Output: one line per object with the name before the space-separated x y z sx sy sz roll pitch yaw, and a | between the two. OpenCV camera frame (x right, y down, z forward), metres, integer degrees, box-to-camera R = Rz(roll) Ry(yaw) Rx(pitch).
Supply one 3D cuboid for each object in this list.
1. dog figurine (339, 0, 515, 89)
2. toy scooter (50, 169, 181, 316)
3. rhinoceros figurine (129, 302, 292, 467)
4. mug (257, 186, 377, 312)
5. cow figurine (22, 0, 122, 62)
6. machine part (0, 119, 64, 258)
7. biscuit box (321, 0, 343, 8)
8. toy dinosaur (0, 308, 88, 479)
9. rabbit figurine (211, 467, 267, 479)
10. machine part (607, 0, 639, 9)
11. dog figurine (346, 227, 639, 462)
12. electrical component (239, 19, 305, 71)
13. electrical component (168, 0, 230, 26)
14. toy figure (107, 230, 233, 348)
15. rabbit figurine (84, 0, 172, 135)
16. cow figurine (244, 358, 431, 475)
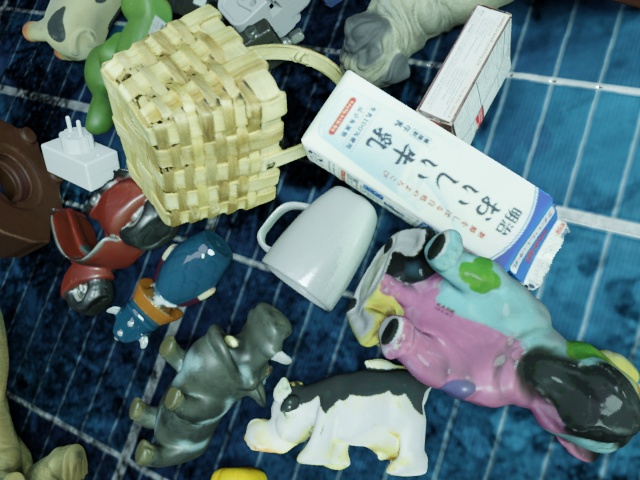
dog figurine | 0.123 -0.226 0.533 0.173 0.121 0.190 26 101 27
toy scooter | -0.249 -0.016 0.620 0.184 0.075 0.135 -47 65 9
rhinoceros figurine | -0.100 0.139 0.507 0.190 0.112 0.073 -53 37 15
mug | -0.001 -0.002 0.526 0.110 0.080 0.107 33 79 30
cow figurine | -0.292 -0.327 0.708 0.127 0.085 0.195 22 82 29
machine part | -0.376 -0.066 0.628 0.056 0.179 0.179 -21 70 12
biscuit box | 0.069 -0.348 0.592 0.203 0.059 0.063 -35 67 9
toy dinosaur | -0.363 0.268 0.574 0.199 0.105 0.471 -8 69 22
rabbit figurine | -0.081 0.273 0.430 0.122 0.173 0.162 25 82 20
machine part | 0.233 -0.299 0.443 0.087 0.201 0.201 -45 56 53
dog figurine | 0.145 0.088 0.437 0.219 0.191 0.108 32 85 -10
electrical component | -0.065 -0.219 0.606 0.094 0.063 0.021 -26 69 11
electrical component | -0.158 -0.329 0.653 0.134 0.058 0.114 32 107 17
toy figure | -0.160 0.055 0.577 0.154 0.057 0.064 -42 61 11
rabbit figurine | -0.221 -0.192 0.650 0.170 0.121 0.159 7 86 40
cow figurine | 0.014 0.153 0.480 0.168 0.068 0.098 0 71 17
